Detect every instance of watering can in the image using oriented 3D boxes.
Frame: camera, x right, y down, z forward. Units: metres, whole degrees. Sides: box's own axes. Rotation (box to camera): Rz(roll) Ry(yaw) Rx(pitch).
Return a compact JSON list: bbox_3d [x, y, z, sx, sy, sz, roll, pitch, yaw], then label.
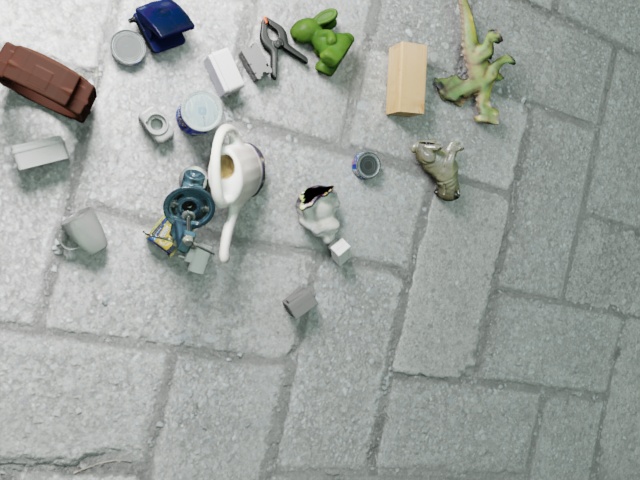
[{"bbox_3d":[-0.225,-0.130,1.354,0.104,0.344,0.227,4,13,17],"label":"watering can"}]

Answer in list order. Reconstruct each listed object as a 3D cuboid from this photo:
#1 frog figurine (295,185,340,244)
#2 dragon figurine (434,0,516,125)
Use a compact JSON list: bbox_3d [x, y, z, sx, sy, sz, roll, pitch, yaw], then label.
[{"bbox_3d":[0.005,-0.076,1.501,0.123,0.156,0.139,18,54,44],"label":"frog figurine"},{"bbox_3d":[0.474,-0.548,1.651,0.243,0.406,0.123,-41,15,-5],"label":"dragon figurine"}]
